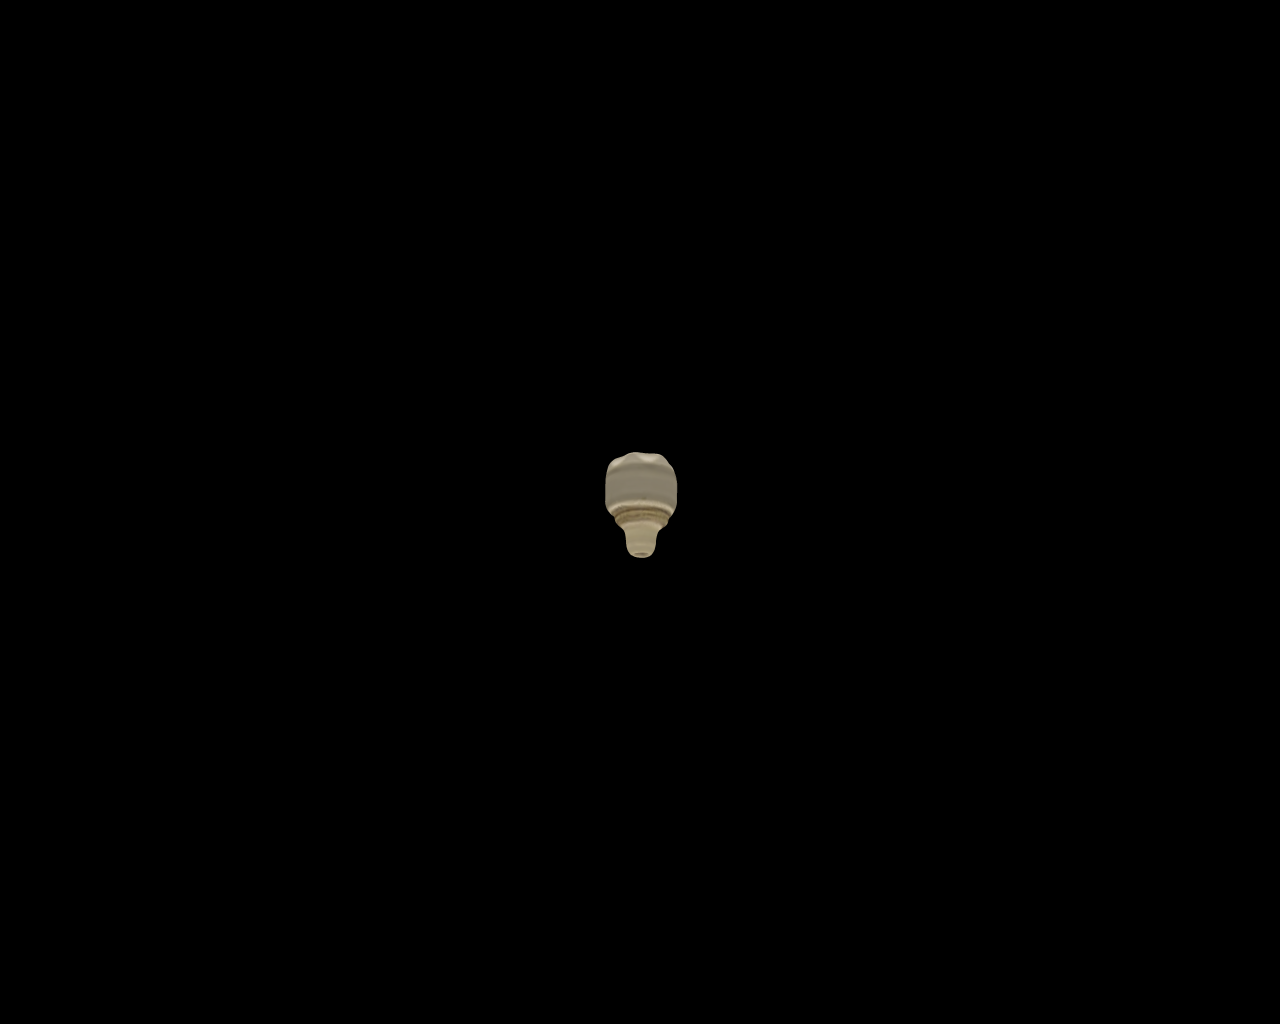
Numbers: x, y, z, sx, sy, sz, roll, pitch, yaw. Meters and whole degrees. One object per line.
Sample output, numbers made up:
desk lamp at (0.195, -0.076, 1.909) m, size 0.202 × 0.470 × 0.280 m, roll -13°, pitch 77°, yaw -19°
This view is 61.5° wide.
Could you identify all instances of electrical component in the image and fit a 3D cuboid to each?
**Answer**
electrical component at (0.001, -0.003, 0.650) m, size 0.043 × 0.062 × 0.043 m, roll 0°, pitch -19°, yaw 0°
